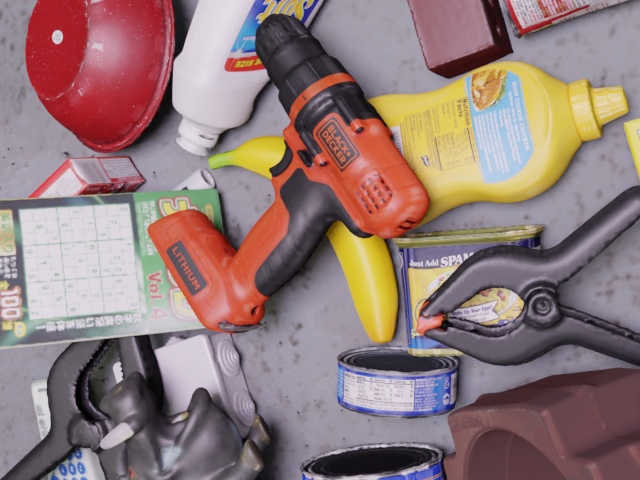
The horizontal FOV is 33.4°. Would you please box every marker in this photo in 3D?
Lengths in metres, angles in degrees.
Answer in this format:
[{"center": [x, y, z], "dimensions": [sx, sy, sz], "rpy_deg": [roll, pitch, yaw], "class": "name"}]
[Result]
[{"center": [-0.135, -0.018, 0.862], "dimensions": [0.121, 0.020, 0.020], "rpy_deg": [-34, 80, 21], "class": "marker"}]

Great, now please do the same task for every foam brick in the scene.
[{"center": [0.095, -0.159, 0.739], "dimensions": [0.051, 0.053, 0.078], "rpy_deg": [-17, 87, 23], "class": "foam brick"}]

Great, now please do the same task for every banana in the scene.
[{"center": [0.004, -0.015, 0.795], "dimensions": [0.198, 0.037, 0.070], "rpy_deg": [47, 112, 15], "class": "banana"}]

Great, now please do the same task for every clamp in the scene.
[{"center": [-0.164, 0.155, 0.819], "dimensions": [0.165, 0.036, 0.210], "rpy_deg": [22, 97, 12], "class": "clamp"}, {"center": [0.146, 0.028, 0.682], "dimensions": [0.171, 0.039, 0.120], "rpy_deg": [-2, 94, 7], "class": "clamp"}]

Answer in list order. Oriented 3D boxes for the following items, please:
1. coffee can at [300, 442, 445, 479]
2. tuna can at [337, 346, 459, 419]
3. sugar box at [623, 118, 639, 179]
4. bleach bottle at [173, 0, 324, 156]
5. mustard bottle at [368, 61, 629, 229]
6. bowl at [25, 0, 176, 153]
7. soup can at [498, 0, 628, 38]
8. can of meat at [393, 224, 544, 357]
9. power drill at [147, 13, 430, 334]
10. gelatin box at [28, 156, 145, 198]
[{"center": [0.044, 0.224, 0.755], "dimensions": [0.103, 0.102, 0.140], "rpy_deg": [-6, 90, 23], "class": "coffee can"}, {"center": [0.054, 0.100, 0.753], "dimensions": [0.086, 0.086, 0.034], "rpy_deg": [4, 96, 22], "class": "tuna can"}, {"center": [0.265, -0.005, 0.682], "dimensions": [0.093, 0.048, 0.176], "rpy_deg": [-16, 90, 22], "class": "sugar box"}, {"center": [-0.040, -0.176, 0.781], "dimensions": [0.068, 0.102, 0.251], "rpy_deg": [41, 116, 31], "class": "bleach bottle"}, {"center": [0.114, -0.070, 0.732], "dimensions": [0.192, 0.058, 0.096], "rpy_deg": [-14, 71, 23], "class": "mustard bottle"}, {"center": [-0.181, -0.150, 0.824], "dimensions": [0.162, 0.055, 0.162], "rpy_deg": [-4, 85, 45], "class": "bowl"}, {"center": [0.169, -0.181, 0.699], "dimensions": [0.102, 0.068, 0.068], "rpy_deg": [-16, 87, 22], "class": "soup can"}, {"center": [0.107, 0.035, 0.744], "dimensions": [0.102, 0.057, 0.084], "rpy_deg": [-4, 93, 23], "class": "can of meat"}, {"center": [-0.036, -0.039, 0.742], "dimensions": [0.188, 0.057, 0.184], "rpy_deg": [-43, 65, 24], "class": "power drill"}, {"center": [-0.190, -0.033, 0.847], "dimensions": [0.073, 0.089, 0.030], "rpy_deg": [-39, 81, 20], "class": "gelatin box"}]
